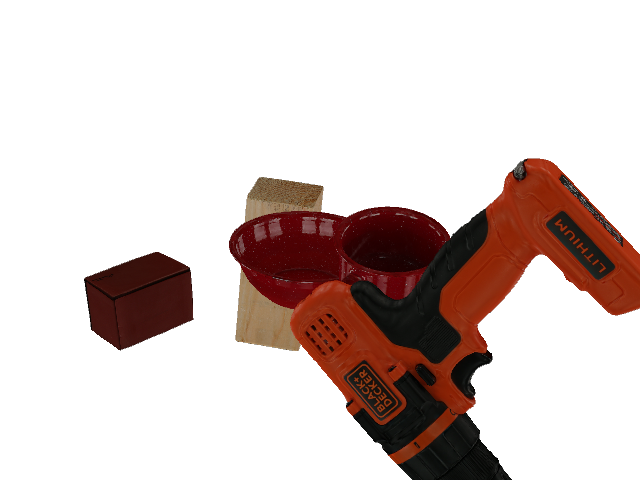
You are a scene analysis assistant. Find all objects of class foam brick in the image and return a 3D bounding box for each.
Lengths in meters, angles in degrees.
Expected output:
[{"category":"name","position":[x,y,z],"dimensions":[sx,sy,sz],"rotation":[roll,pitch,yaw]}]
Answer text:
[{"category":"foam brick","position":[-0.156,0.050,0.923],"dimensions":[0.078,0.051,0.053],"rotation":[-22,30,-34]}]

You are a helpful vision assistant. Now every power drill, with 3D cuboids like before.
[{"category":"power drill","position":[0.100,0.060,0.614],"dimensions":[0.188,0.184,0.057],"rotation":[-42,-1,17]}]

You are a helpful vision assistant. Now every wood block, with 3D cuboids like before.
[{"category":"wood block","position":[-0.056,0.030,1.424],"dimensions":[0.090,0.206,0.090],"rotation":[9,23,5]}]

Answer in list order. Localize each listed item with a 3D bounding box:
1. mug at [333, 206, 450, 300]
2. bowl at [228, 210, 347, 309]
[{"category":"mug","position":[0.048,0.037,0.857],"dimensions":[0.093,0.081,0.117],"rotation":[27,44,31]},{"category":"bowl","position":[-0.015,0.027,1.107],"dimensions":[0.162,0.055,0.162],"rotation":[2,27,-1]}]
